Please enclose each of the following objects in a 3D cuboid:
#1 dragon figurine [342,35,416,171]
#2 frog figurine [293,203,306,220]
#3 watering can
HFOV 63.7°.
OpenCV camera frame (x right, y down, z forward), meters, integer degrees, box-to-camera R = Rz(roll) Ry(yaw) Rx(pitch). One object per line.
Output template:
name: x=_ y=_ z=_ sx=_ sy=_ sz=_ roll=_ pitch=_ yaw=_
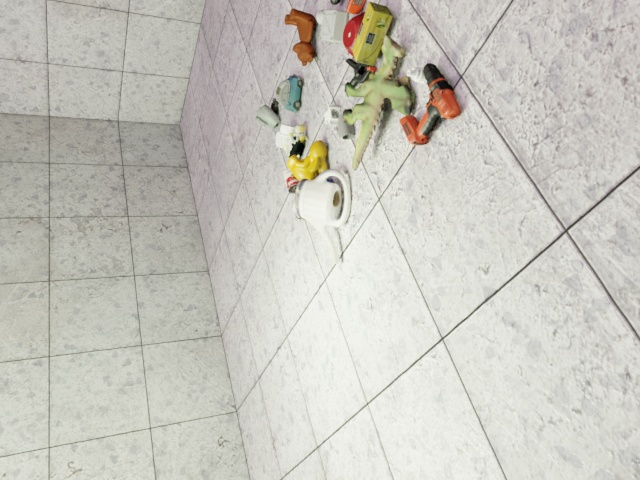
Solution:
dragon figurine: x=0.191 y=-0.415 z=1.594 sx=0.243 sy=0.122 sz=0.408 roll=12 pitch=102 yaw=54
frog figurine: x=-0.062 y=-0.165 z=2.076 sx=0.136 sy=0.123 sz=0.161 roll=117 pitch=134 yaw=-75
watering can: x=0.006 y=-0.096 z=1.914 sx=0.225 sy=0.104 sz=0.345 roll=13 pitch=102 yaw=30
